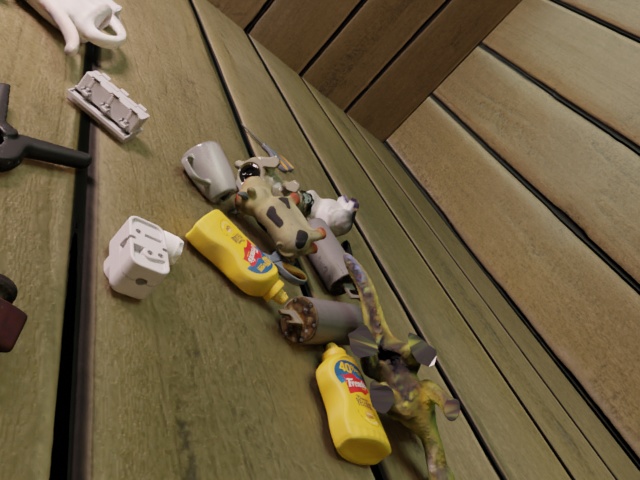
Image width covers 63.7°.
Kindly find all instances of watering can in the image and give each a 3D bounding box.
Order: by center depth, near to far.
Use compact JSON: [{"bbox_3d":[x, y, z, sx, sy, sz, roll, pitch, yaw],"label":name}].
[{"bbox_3d":[-0.514,-0.467,1.044,0.222,0.103,0.354,37,19,-19],"label":"watering can"}]

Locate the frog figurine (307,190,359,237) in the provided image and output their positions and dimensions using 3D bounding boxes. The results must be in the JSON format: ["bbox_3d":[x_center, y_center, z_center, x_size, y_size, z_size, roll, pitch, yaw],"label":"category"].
[{"bbox_3d":[0.004,-0.066,1.316,0.160,0.120,0.140,-4,30,-19],"label":"frog figurine"}]

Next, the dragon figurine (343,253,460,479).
[{"bbox_3d":[0.129,0.233,0.865,0.122,0.419,0.237,-18,-37,-2],"label":"dragon figurine"}]
